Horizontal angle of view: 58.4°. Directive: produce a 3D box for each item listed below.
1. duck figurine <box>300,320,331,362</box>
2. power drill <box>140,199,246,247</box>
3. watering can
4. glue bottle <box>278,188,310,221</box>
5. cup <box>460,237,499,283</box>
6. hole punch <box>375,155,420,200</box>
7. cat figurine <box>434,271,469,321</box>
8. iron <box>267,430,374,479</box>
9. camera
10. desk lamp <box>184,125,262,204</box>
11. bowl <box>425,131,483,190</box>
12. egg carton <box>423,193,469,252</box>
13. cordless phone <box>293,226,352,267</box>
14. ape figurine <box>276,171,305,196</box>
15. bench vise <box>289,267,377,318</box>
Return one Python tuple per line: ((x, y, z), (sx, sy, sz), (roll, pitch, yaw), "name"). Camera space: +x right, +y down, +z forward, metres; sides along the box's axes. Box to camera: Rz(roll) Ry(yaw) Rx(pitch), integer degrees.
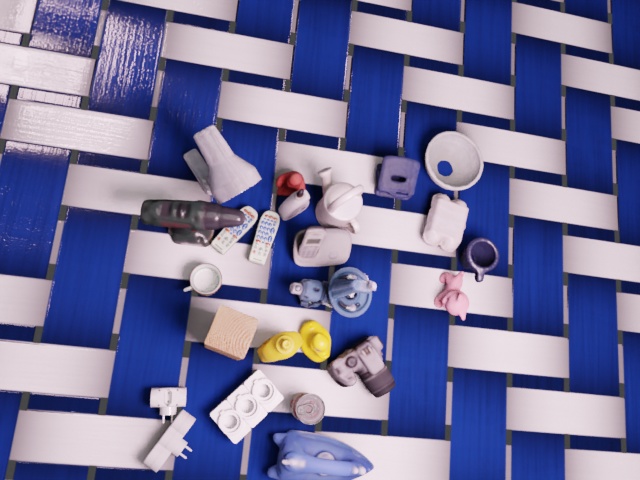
((-0.006, 0.244, 1.384), (0.077, 0.086, 0.104), (-20, 82, -15), "duck figurine")
((-0.291, -0.043, 1.325), (0.230, 0.208, 0.075), (5, 77, -10), "power drill")
((0.049, -0.096, 1.414), (0.173, 0.194, 0.101), (38, 73, -1), "watering can")
((-0.057, -0.096, 1.404), (0.078, 0.173, 0.037), (-30, 85, -16), "glue bottle")
((0.409, 0.059, 1.506), (0.092, 0.095, 0.118), (10, 76, -9), "cup")
((0.206, -0.164, 1.515), (0.109, 0.091, 0.101), (7, 76, -10), "hole punch")
((0.347, 0.140, 1.464), (0.067, 0.117, 0.128), (16, 75, -7), "cat figurine")
((0.017, 0.509, 1.302), (0.258, 0.141, 0.119), (10, 76, -9), "iron")
((0.112, 0.319, 1.384), (0.143, 0.100, 0.137), (-32, 86, -16), "camera")
((-0.239, -0.173, 1.362), (0.118, 0.213, 0.203), (-34, 86, -16), "desk lamp")
((0.354, -0.206, 1.564), (0.167, 0.074, 0.167), (3, 77, -11), "bowl")
((0.334, -0.046, 1.527), (0.107, 0.069, 0.150), (18, 75, -7), "egg carton")
((0.013, 0.005, 1.389), (0.148, 0.185, 0.094), (-4, 78, -12), "cordless phone")
((-0.068, -0.146, 1.455), (0.078, 0.092, 0.076), (41, 73, 0), "ape figurine")
((0.041, 0.130, 1.350), (0.208, 0.219, 0.121), (-13, 80, -14), "bench vise")
